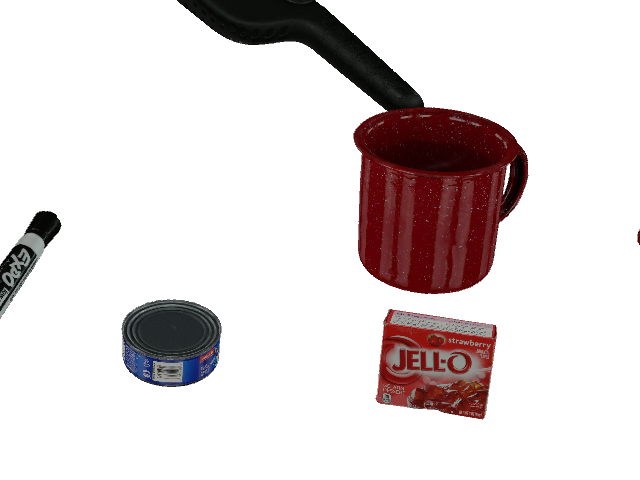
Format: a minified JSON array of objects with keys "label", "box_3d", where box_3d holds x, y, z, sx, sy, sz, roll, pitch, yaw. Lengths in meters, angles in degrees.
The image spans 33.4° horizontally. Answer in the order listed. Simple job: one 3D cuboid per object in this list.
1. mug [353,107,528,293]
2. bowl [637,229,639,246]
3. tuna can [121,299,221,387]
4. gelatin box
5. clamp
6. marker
[{"label":"mug","box_3d":[0.074,-0.025,0.628,0.117,0.081,0.093,-17,35,-30]},{"label":"bowl","box_3d":[0.421,0.026,1.146,0.162,0.055,0.162,-1,25,0]},{"label":"tuna can","box_3d":[-0.130,0.089,0.929,0.086,0.034,0.086,4,31,-3]},{"label":"gelatin box","box_3d":[0.092,0.099,0.851,0.089,0.073,0.030,8,22,10]},{"label":"clamp","box_3d":[-0.014,-0.165,0.760,0.210,0.164,0.036,5,-29,-9]},{"label":"marker","box_3d":[-0.192,0.020,0.664,0.020,0.020,0.121,0,37,16]}]
